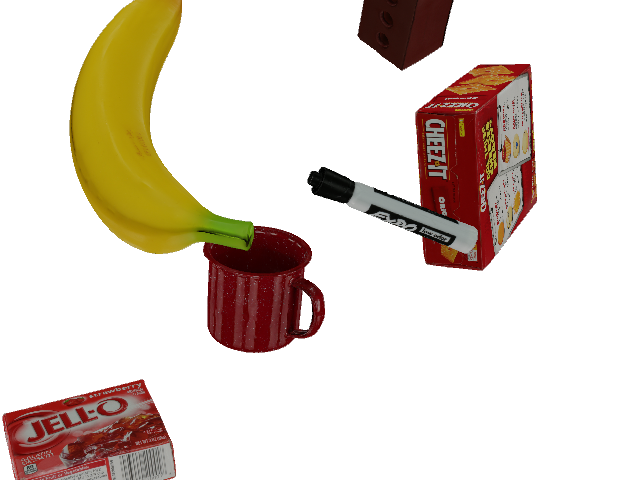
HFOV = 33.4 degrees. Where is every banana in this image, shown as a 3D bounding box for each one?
[{"bbox_3d":[-0.085,-0.057,0.509,0.069,0.198,0.037,-5,-43,-16],"label":"banana"}]

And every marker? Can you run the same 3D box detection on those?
[{"bbox_3d":[0.047,-0.020,0.692,0.121,0.020,0.020,21,-7,-19],"label":"marker"}]

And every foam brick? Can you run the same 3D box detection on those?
[{"bbox_3d":[0.068,-0.184,0.837,0.051,0.053,0.078,-37,-25,-28],"label":"foam brick"}]

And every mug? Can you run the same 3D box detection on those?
[{"bbox_3d":[-0.046,0.047,0.920,0.117,0.081,0.093,19,30,26],"label":"mug"}]

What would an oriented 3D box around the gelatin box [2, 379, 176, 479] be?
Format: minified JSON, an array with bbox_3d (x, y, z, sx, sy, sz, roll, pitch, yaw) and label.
[{"bbox_3d":[-0.137,0.120,0.629,0.089,0.030,0.073,-12,26,-18],"label":"gelatin box"}]

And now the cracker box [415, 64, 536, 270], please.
[{"bbox_3d":[0.168,-0.084,1.125,0.072,0.164,0.213,4,22,26],"label":"cracker box"}]
